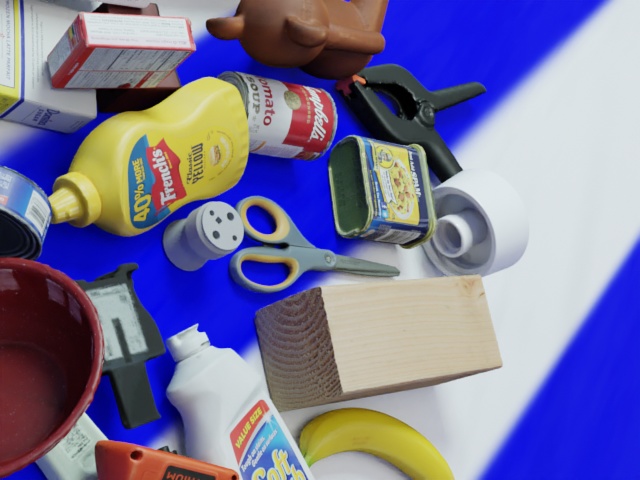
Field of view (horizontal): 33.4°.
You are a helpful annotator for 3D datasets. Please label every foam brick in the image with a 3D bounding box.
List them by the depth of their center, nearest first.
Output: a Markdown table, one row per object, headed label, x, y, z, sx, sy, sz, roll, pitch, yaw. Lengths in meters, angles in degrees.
| label | x | y | z | sx | sy | sz | roll | pitch | yaw |
| --- | --- | --- | --- | --- | --- | --- | --- | --- | --- |
| foam brick | -0.157 | -0.149 | 0.873 | 0.051 | 0.053 | 0.078 | -10 | 78 | -44 |

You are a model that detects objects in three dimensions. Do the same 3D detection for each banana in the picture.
| label | x | y | z | sx | sy | sz | roll | pitch | yaw |
| --- | --- | --- | --- | --- | --- | --- | --- | --- | --- |
| banana | 0.050 | 0.185 | 0.936 | 0.197 | 0.037 | 0.069 | 17 | 78 | -36 |

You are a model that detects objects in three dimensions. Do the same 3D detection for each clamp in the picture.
| label | x | y | z | sx | sy | sz | roll | pitch | yaw |
| --- | --- | --- | --- | --- | --- | --- | --- | --- | --- |
| clamp | 0.104 | -0.116 | 1.108 | 0.209 | 0.036 | 0.164 | 15 | 63 | -37 |

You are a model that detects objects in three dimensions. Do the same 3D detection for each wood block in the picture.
| label | x | y | z | sx | sy | sz | roll | pitch | yaw |
| --- | --- | --- | --- | --- | --- | --- | --- | --- | --- |
| wood block | 0.055 | 0.088 | 0.940 | 0.205 | 0.090 | 0.091 | -2 | 74 | -43 |

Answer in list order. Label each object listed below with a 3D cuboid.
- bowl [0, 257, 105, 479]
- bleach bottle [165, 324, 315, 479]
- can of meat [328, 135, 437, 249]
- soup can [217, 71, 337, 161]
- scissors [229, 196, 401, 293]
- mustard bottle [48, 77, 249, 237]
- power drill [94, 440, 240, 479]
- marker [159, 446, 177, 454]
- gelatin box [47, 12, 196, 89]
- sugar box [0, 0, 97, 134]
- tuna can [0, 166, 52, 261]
| label | x | y | z | sx | sy | sz | roll | pitch | yaw |
| --- | --- | --- | --- | --- | --- | --- | --- | --- | --- |
| bowl | -0.213 | 0.092 | 0.684 | 0.162 | 0.055 | 0.162 | -2 | 56 | 3 |
| bleach bottle | -0.056 | 0.186 | 0.818 | 0.102 | 0.068 | 0.251 | -26 | 88 | -45 |
| can of meat | 0.058 | -0.046 | 1.023 | 0.083 | 0.058 | 0.102 | 7 | 67 | -38 |
| soup can | -0.045 | -0.110 | 0.948 | 0.102 | 0.069 | 0.068 | 6 | 69 | -40 |
| scissors | -0.006 | 0.001 | 0.972 | 0.201 | 0.016 | 0.096 | -10 | 80 | -44 |
| mustard bottle | -0.137 | -0.056 | 0.832 | 0.191 | 0.058 | 0.096 | -32 | 136 | -43 |
| power drill | -0.132 | 0.232 | 0.709 | 0.184 | 0.057 | 0.187 | 24 | 72 | -42 |
| marker | -0.097 | 0.212 | 0.798 | 0.020 | 0.020 | 0.121 | -18 | 85 | -45 |
| gelatin box | -0.147 | -0.140 | 0.792 | 0.089 | 0.073 | 0.030 | -6 | 77 | -34 |
| sugar box | -0.252 | -0.142 | 0.789 | 0.175 | 0.048 | 0.093 | 13 | 64 | -43 |
| tuna can | -0.228 | -0.017 | 0.728 | 0.086 | 0.086 | 0.033 | 31 | 53 | -30 |
